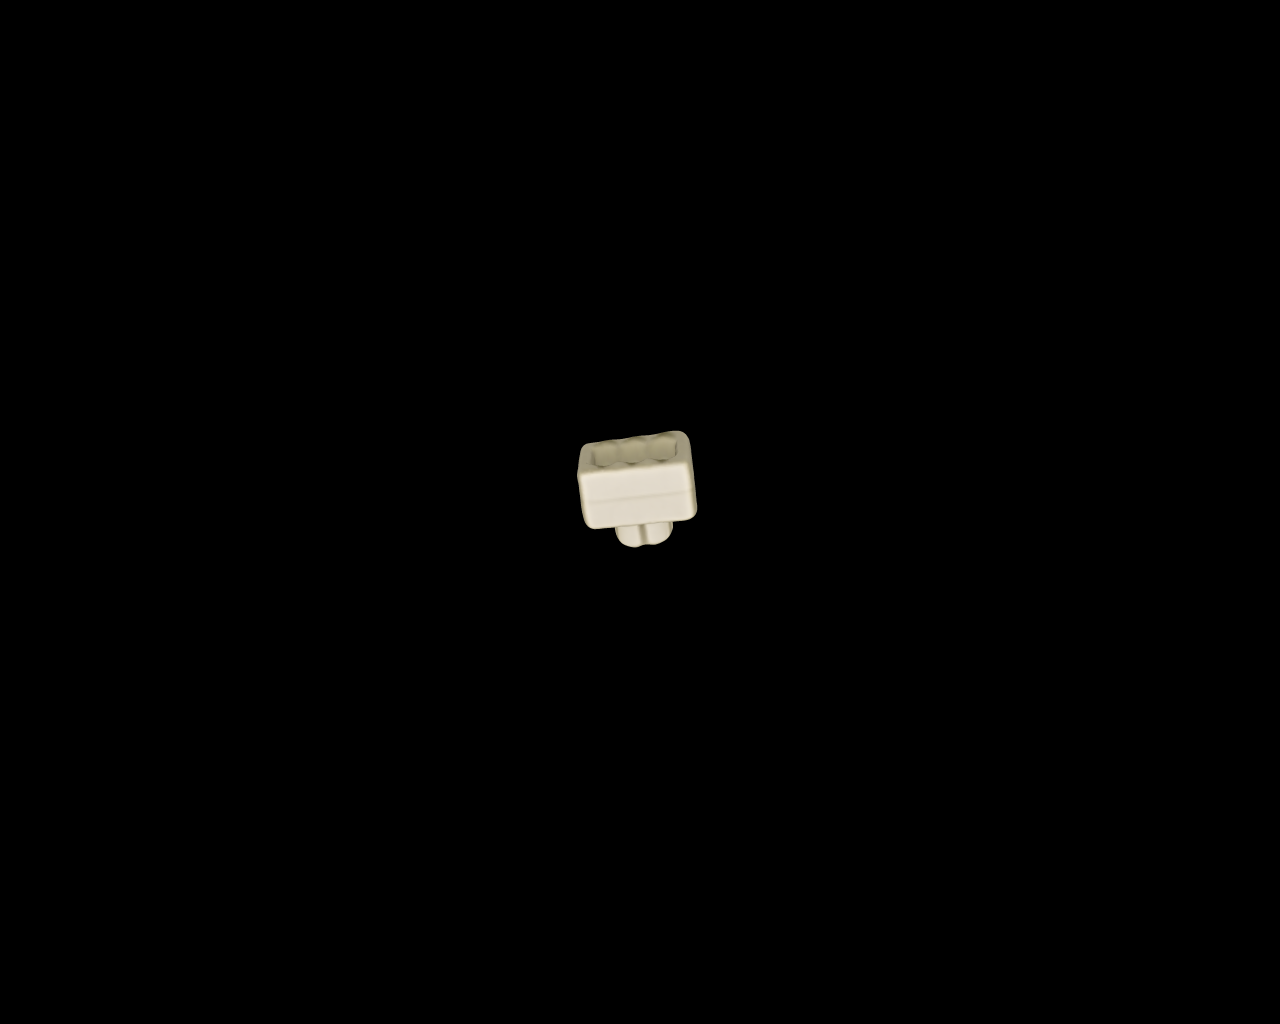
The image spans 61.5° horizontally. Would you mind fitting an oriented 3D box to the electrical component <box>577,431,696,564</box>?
[{"bbox_3d":[0.001,-0.003,0.650,0.066,0.076,0.047,-6,27,3],"label":"electrical component"}]
